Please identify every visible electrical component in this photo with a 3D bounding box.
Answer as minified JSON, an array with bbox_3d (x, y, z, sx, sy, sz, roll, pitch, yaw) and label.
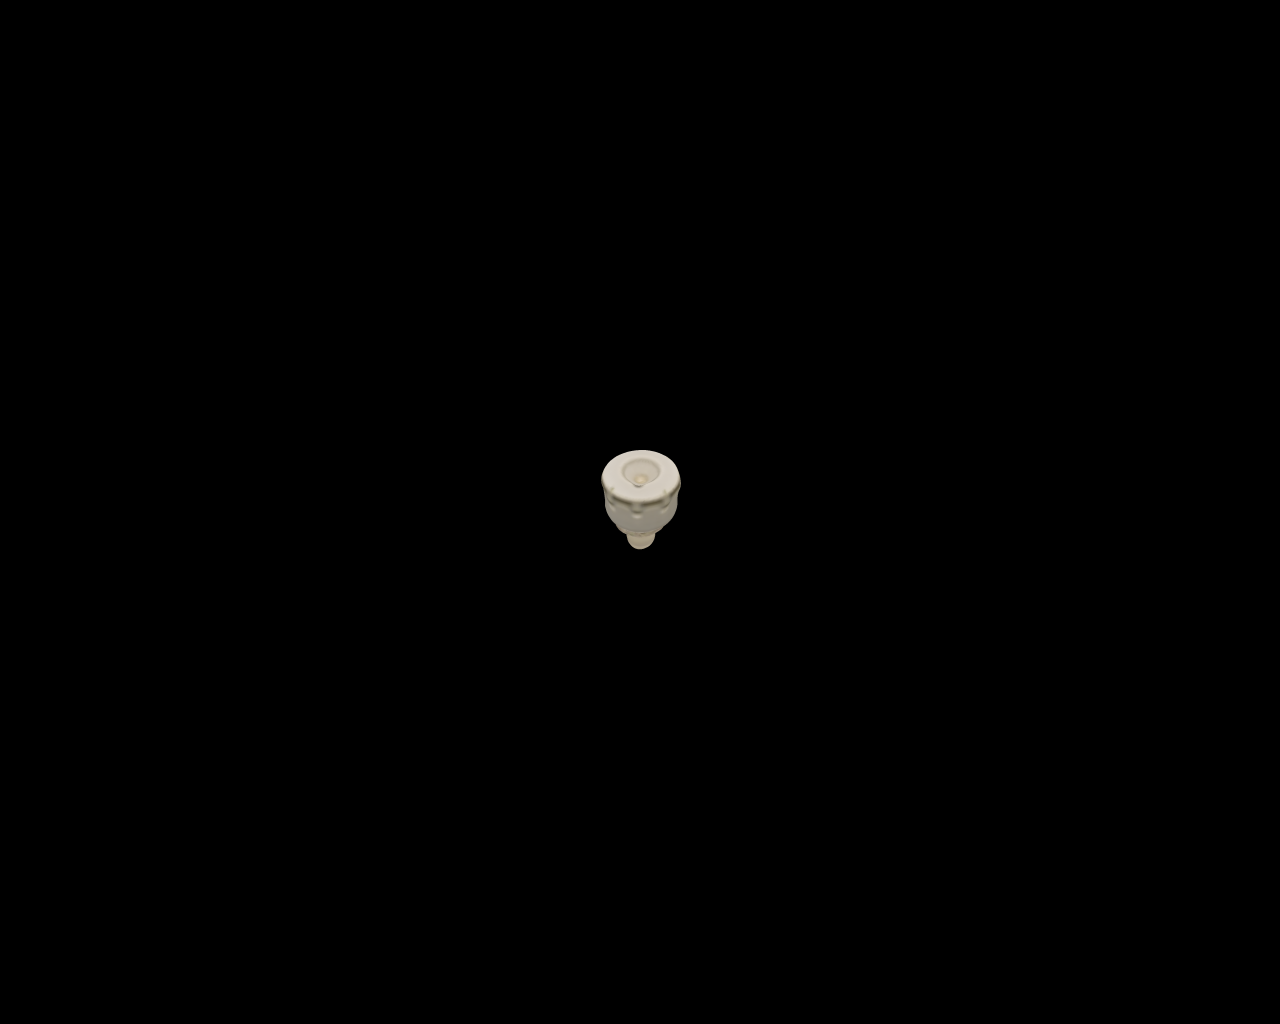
[{"bbox_3d":[0.001,-0.003,0.650,0.048,0.062,0.048,0,43,0],"label":"electrical component"}]
